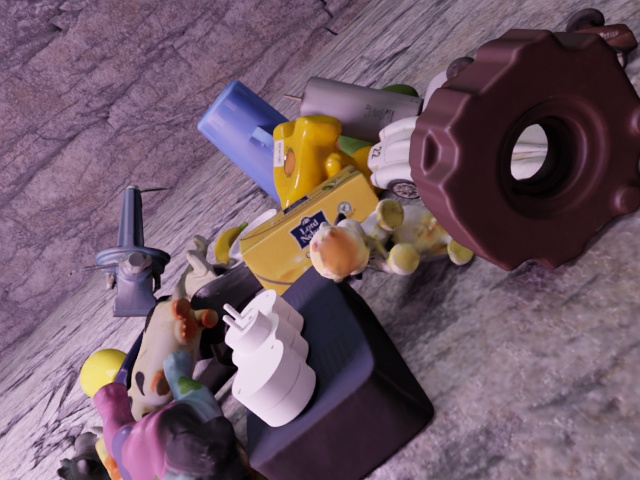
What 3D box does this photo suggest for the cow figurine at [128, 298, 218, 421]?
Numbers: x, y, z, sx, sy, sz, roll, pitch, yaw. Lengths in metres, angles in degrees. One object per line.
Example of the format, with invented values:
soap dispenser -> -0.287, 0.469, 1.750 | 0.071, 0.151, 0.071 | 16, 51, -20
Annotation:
cow figurine -> -0.215, 0.176, 0.709 | 0.127, 0.085, 0.195 | -7, 66, 47

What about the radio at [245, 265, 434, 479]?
radio -> -0.002, 0.116, 0.492 | 0.131, 0.073, 0.230 | -44, 19, 5

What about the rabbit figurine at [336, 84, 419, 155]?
rabbit figurine -> 0.090, -0.202, 0.923 | 0.170, 0.121, 0.159 | -30, 10, -15

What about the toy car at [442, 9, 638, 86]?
toy car -> 0.230, -0.191, 0.588 | 0.202, 0.053, 0.089 | -17, 47, 23

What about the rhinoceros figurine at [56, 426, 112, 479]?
rhinoceros figurine -> -0.237, 0.280, 0.567 | 0.073, 0.112, 0.190 | -47, 28, 1

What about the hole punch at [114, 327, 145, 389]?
hole punch -> -0.266, 0.196, 0.822 | 0.116, 0.092, 0.142 | -36, 25, 33

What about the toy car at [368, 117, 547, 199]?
toy car -> 0.143, -0.082, 0.514 | 0.202, 0.056, 0.073 | 2, 64, 23

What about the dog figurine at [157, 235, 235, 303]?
dog figurine -> -0.206, 0.112, 0.883 | 0.190, 0.121, 0.172 | -56, 15, 12

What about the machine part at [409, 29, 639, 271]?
machine part -> 0.158, -0.063, 0.397 | 0.179, 0.179, 0.056 | -44, 22, 3

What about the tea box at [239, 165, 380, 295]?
tea box -> -0.001, -0.002, 0.646 | 0.170, 0.098, 0.068 | -35, 20, 3

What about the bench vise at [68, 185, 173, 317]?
bench vise -> -0.306, 0.013, 0.872 | 0.223, 0.129, 0.240 | 113, 153, -68

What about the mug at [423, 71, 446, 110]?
mug -> 0.178, -0.154, 0.675 | 0.110, 0.080, 0.107 | -13, 47, 43

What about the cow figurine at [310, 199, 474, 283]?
cow figurine -> 0.056, 0.000, 0.508 | 0.167, 0.068, 0.098 | -8, -2, -26

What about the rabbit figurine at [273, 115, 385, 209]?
rabbit figurine -> 0.032, -0.089, 0.740 | 0.122, 0.173, 0.162 | -12, 83, 58

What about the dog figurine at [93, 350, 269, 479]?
dog figurine -> -0.117, 0.213, 0.479 | 0.108, 0.191, 0.219 | -15, 30, -34

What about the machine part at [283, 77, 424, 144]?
machine part -> 0.061, -0.183, 0.777 | 0.079, 0.243, 0.079 | 16, -90, -76

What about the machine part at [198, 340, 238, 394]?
machine part -> -0.119, 0.161, 0.640 | 0.039, 0.084, 0.139 | 43, 100, 29

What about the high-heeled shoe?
high-heeled shoe -> -0.098, 0.078, 0.780 | 0.145, 0.086, 0.248 | -17, -28, -52
